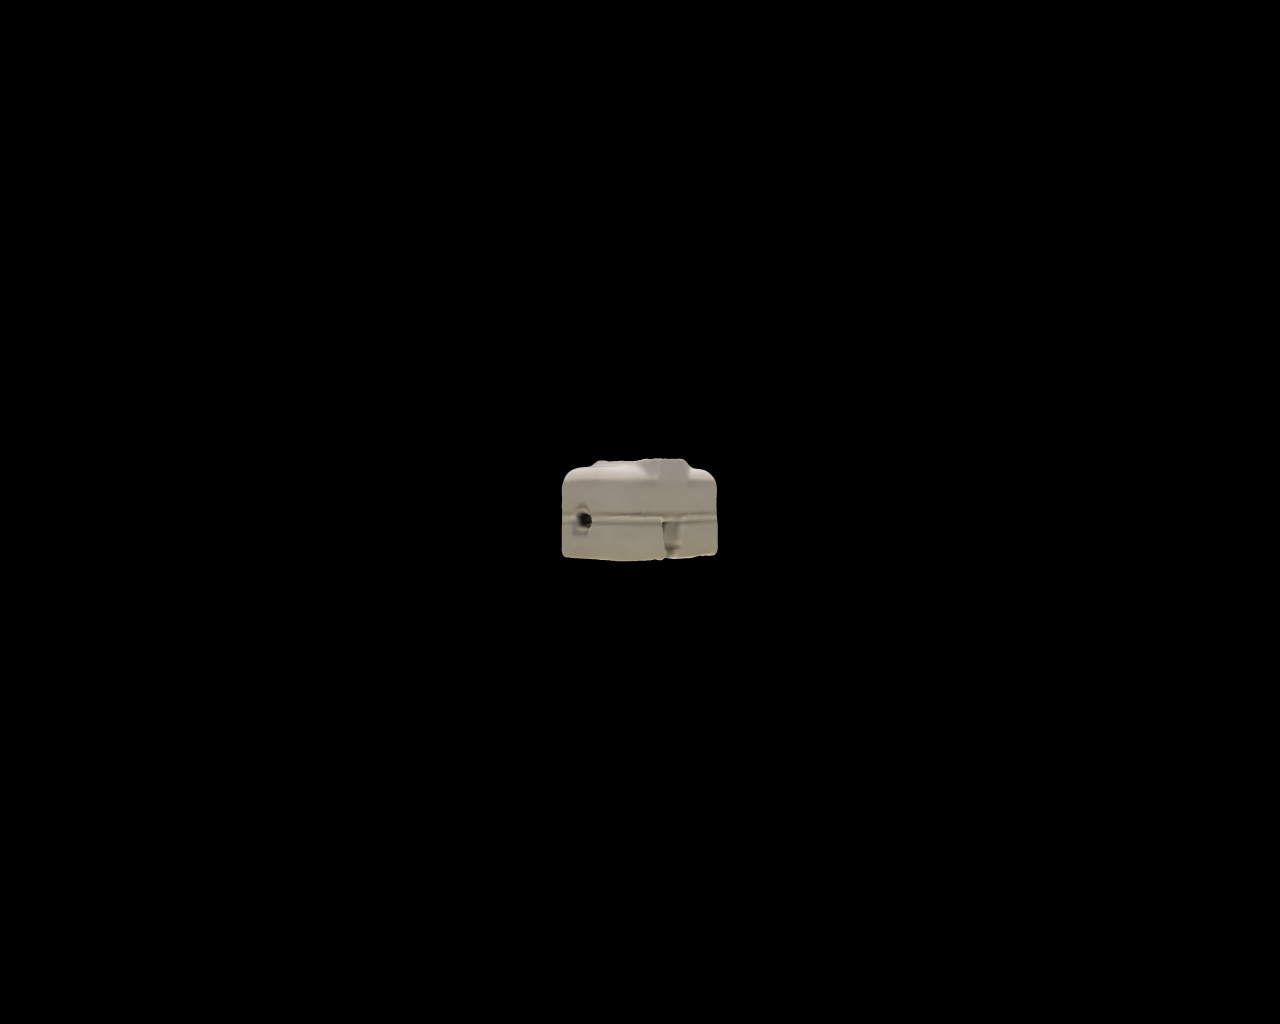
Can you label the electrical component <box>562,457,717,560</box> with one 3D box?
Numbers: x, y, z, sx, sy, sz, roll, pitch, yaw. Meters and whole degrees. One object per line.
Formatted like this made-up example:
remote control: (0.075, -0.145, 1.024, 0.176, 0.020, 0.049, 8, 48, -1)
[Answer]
electrical component: (0.001, -0.003, 0.650, 0.095, 0.059, 0.053, 0, 0, -44)
